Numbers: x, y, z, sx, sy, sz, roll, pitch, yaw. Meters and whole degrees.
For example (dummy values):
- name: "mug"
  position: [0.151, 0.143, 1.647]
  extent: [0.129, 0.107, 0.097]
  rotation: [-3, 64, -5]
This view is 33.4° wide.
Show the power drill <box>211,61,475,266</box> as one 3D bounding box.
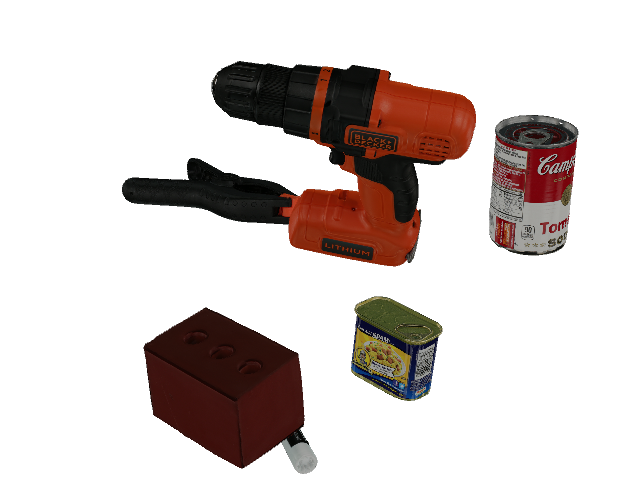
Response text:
- name: "power drill"
  position: [0.013, -0.056, 0.795]
  extent: [0.184, 0.057, 0.188]
  rotation: [12, -29, 6]

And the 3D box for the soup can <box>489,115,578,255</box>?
- name: "soup can"
  position: [0.179, -0.047, 0.905]
  extent: [0.068, 0.102, 0.068]
  rotation: [-1, 27, 0]

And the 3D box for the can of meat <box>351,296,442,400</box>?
- name: "can of meat"
  position: [0.084, 0.124, 1.214]
  extent: [0.102, 0.084, 0.057]
  rotation: [26, 32, 36]

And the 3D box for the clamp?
- name: "clamp"
  position: [-0.103, -0.044, 1.029]
  extent: [0.172, 0.039, 0.120]
  rotation: [15, 28, 35]

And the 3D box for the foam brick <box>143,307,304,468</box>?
- name: "foam brick"
  position: [-0.055, 0.083, 0.612]
  extent: [0.078, 0.051, 0.052]
  rotation: [22, 37, 35]

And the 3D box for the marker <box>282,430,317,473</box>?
- name: "marker"
  position: [-0.032, 0.142, 0.856]
  extent: [0.020, 0.020, 0.121]
  rotation: [0, 28, -23]
